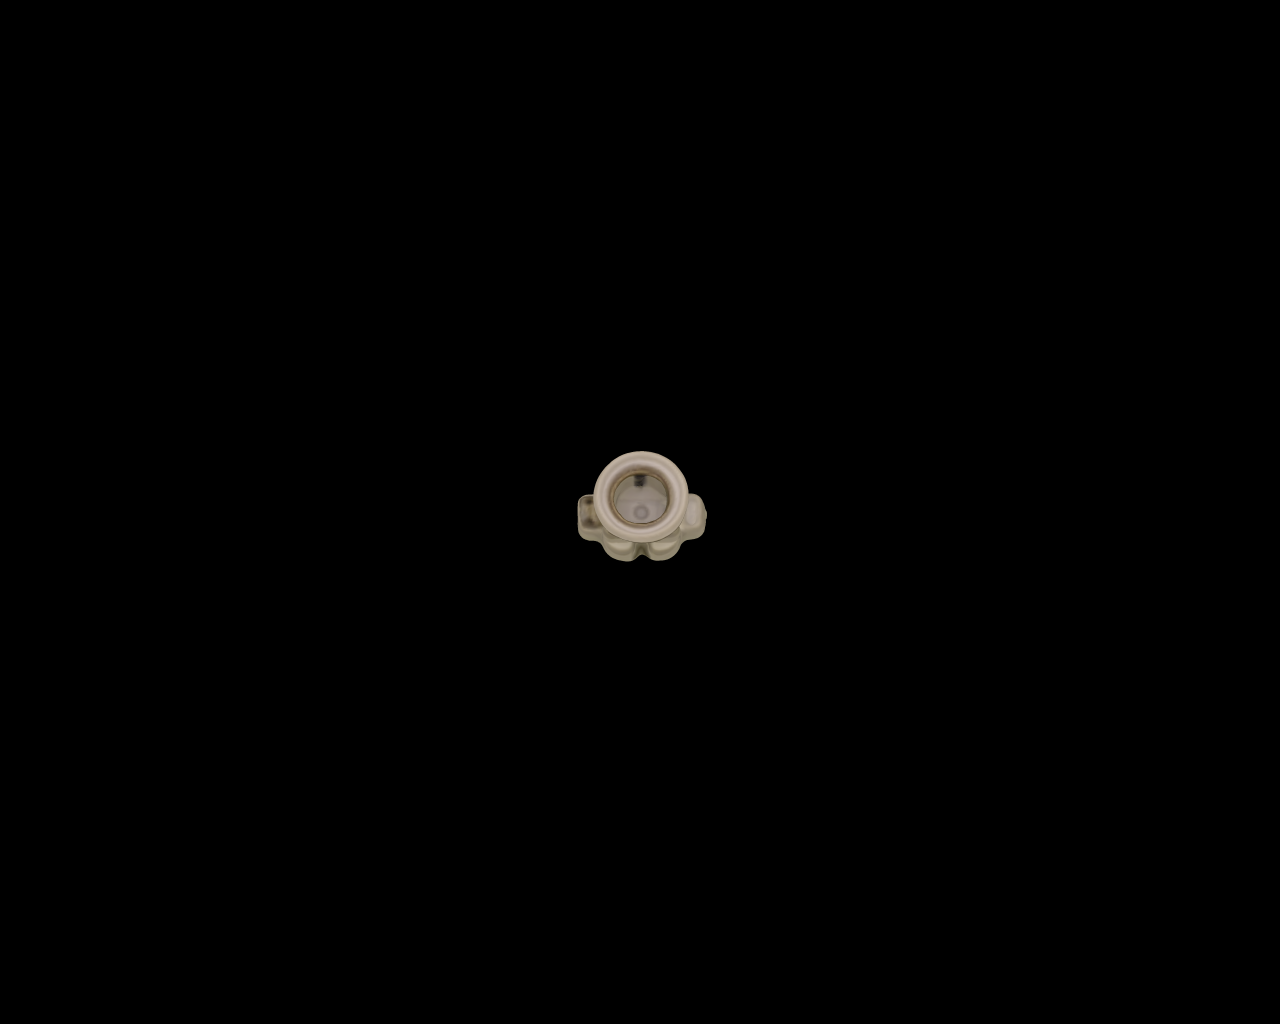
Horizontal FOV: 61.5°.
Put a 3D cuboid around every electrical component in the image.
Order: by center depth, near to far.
[{"bbox_3d":[0.001,-0.003,0.650,0.078,0.058,0.057,0,-17,0],"label":"electrical component"}]
